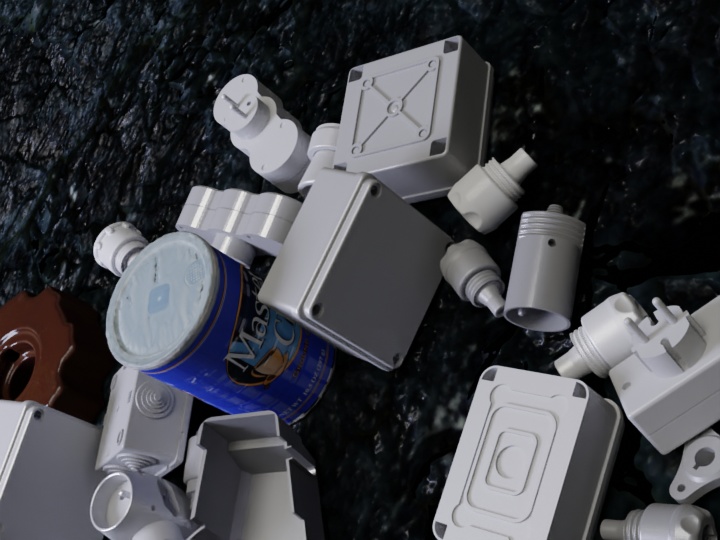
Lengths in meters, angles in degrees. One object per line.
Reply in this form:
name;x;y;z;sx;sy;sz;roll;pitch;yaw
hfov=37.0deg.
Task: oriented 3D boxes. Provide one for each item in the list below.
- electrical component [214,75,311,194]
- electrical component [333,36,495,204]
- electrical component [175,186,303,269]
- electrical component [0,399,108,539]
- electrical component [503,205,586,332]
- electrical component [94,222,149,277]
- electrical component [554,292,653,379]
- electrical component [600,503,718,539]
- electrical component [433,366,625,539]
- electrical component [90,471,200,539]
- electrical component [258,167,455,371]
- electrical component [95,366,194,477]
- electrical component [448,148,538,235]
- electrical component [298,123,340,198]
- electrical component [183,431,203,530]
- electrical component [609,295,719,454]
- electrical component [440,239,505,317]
electrical component;-0.091;-0.127;0.929;0.052;0.074;0.138;-46;45;8
electrical component;0.041;-0.110;0.823;0.109;0.056;0.108;-10;60;35
electrical component;-0.102;-0.024;0.893;0.138;0.052;0.073;9;72;42
electrical component;-0.253;0.171;0.864;0.056;0.109;0.108;-2;65;42
electrical component;0.122;-0.005;0.704;0.043;0.043;0.081;-4;64;38
electrical component;-0.210;-0.012;0.982;0.062;0.048;0.048;34;89;38
electrical component;0.148;0.046;0.654;0.062;0.043;0.043;-38;47;18
electrical component;0.162;0.145;0.591;0.061;0.035;0.035;-6;62;41
electrical component;0.102;0.121;0.637;0.078;0.057;0.113;7;70;41
electrical component;-0.151;0.193;0.789;0.043;0.077;0.079;-43;46;11
electrical component;0.000;0.000;0.756;0.056;0.109;0.108;16;76;46
electrical component;-0.169;0.114;0.846;0.100;0.048;0.099;-39;40;55
electrical component;0.096;-0.058;0.757;0.062;0.043;0.043;-43;46;10
electrical component;-0.022;-0.084;0.868;0.045;0.045;0.055;-4;62;38
electrical component;-0.112;0.159;0.804;0.040;0.040;0.078;-17;56;32
electrical component;0.177;0.046;0.599;0.083;0.075;0.047;-38;24;17
electrical component;0.082;0.009;0.736;0.035;0.035;0.061;-44;48;11
